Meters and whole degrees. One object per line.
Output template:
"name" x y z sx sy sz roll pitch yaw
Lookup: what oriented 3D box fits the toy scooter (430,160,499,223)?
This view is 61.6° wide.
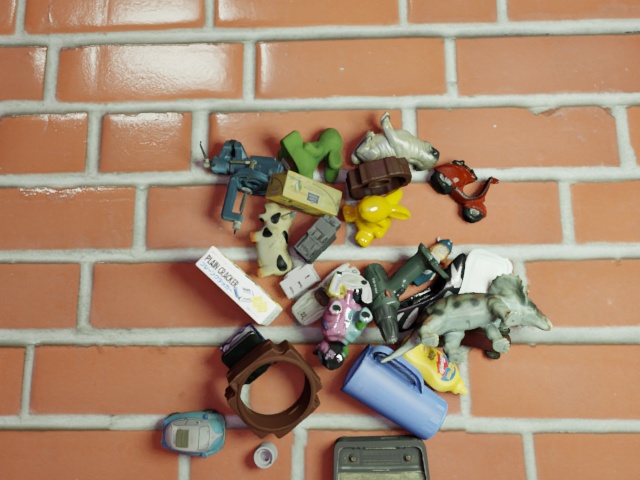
"toy scooter" 0.389 -0.145 1.407 0.135 0.075 0.184 -42 84 -5

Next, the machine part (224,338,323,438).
"machine part" -0.111 0.358 1.293 0.201 0.087 0.201 -39 105 -6

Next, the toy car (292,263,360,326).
"toy car" 0.019 0.139 1.378 0.202 0.056 0.073 -39 81 -4

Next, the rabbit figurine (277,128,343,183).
"rabbit figurine" -0.004 -0.233 1.419 0.170 0.121 0.159 -32 73 -19

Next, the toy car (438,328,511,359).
"toy car" 0.373 0.235 1.340 0.202 0.053 0.089 11 119 6

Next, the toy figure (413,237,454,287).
"toy figure" 0.290 0.054 1.385 0.154 0.058 0.064 -45 111 -8

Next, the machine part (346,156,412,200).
"machine part" 0.149 -0.158 1.372 0.179 0.179 0.056 -13 78 0

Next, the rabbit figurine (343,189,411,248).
"rabbit figurine" 0.143 -0.062 1.353 0.162 0.173 0.122 -17 76 4

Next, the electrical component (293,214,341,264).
"electrical component" -0.003 -0.004 1.376 0.058 0.115 0.134 43 86 6

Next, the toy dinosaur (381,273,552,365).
"toy dinosaur" 0.333 0.180 1.250 0.405 0.192 0.131 -9 114 7

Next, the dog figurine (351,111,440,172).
"dog figurine" 0.201 -0.222 1.425 0.190 0.121 0.172 41 120 -10

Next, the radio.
"radio" 0.145 0.542 1.291 0.230 0.073 0.131 -2 80 1

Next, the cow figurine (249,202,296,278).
"cow figurine" -0.116 -0.005 1.394 0.127 0.085 0.195 -9 84 -5

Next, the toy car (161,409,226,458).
"toy car" -0.315 0.471 1.309 0.162 0.103 0.109 3 79 1

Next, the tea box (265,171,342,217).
"tea box" -0.041 -0.114 1.367 0.169 0.098 0.068 17 80 -30

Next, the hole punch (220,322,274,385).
"hole punch" -0.182 0.284 1.355 0.142 0.092 0.115 -40 109 -8

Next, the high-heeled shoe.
"high-heeled shoe" 0.257 0.125 1.343 0.145 0.086 0.248 21 100 -14

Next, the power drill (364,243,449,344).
"power drill" 0.206 0.117 1.300 0.207 0.086 0.232 -43 37 16

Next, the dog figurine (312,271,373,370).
"dog figurine" 0.047 0.207 1.315 0.108 0.219 0.192 13 42 -7

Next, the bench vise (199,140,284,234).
"bench vise" -0.215 -0.143 1.405 0.224 0.128 0.240 11 71 -1
